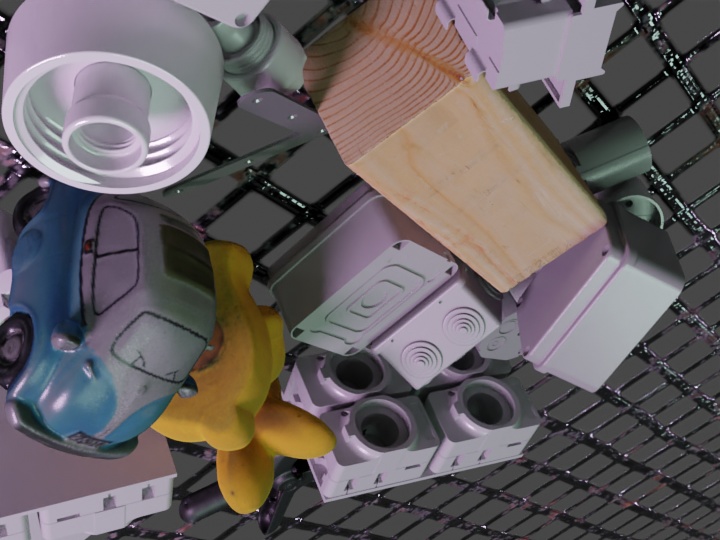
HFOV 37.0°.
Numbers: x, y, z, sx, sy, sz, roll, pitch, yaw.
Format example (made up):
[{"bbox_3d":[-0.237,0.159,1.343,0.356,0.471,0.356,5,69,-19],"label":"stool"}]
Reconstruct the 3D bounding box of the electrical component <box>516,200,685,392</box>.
[{"bbox_3d":[0.162,0.017,0.744,0.057,0.078,0.113,25,121,-13],"label":"electrical component"}]

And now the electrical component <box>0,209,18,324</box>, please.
[{"bbox_3d":[-0.200,0.014,0.641,0.050,0.055,0.089,-32,146,10],"label":"electrical component"}]

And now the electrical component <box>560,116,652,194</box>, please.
[{"bbox_3d":[0.161,-0.075,0.767,0.081,0.043,0.043,-23,146,-4],"label":"electrical component"}]

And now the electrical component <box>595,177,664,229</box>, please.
[{"bbox_3d":[0.194,-0.049,0.798,0.043,0.081,0.043,0,114,0],"label":"electrical component"}]

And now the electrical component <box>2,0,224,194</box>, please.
[{"bbox_3d":[-0.122,-0.082,0.527,0.108,0.060,0.108,-2,144,-1],"label":"electrical component"}]

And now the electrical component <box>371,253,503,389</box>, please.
[{"bbox_3d":[0.060,0.032,0.798,0.100,0.099,0.048,-40,102,21],"label":"electrical component"}]

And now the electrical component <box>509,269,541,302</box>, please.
[{"bbox_3d":[0.160,-0.012,0.837,0.096,0.061,0.061,0,137,-36],"label":"electrical component"}]

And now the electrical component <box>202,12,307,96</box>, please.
[{"bbox_3d":[-0.059,-0.117,0.566,0.043,0.043,0.062,-34,144,12],"label":"electrical component"}]

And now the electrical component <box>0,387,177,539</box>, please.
[{"bbox_3d":[-0.231,0.131,0.735,0.186,0.105,0.060,-11,144,-21],"label":"electrical component"}]

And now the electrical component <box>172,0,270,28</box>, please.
[{"bbox_3d":[-0.079,-0.165,0.474,0.113,0.057,0.078,15,129,-45],"label":"electrical component"}]

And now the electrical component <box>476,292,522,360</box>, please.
[{"bbox_3d":[0.120,0.033,0.880,0.080,0.051,0.080,-18,146,-12],"label":"electrical component"}]

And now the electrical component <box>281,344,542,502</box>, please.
[{"bbox_3d":[0.044,0.112,0.889,0.186,0.105,0.060,-8,142,-25],"label":"electrical component"}]

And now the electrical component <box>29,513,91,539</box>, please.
[{"bbox_3d":[-0.261,0.181,0.827,0.109,0.056,0.109,-39,144,19],"label":"electrical component"}]

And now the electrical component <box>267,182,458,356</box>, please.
[{"bbox_3d":[0.000,0.000,0.751,0.113,0.057,0.078,-40,144,21],"label":"electrical component"}]

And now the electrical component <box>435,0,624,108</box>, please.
[{"bbox_3d":[0.072,-0.148,0.538,0.063,0.121,0.078,-14,145,-12],"label":"electrical component"}]
